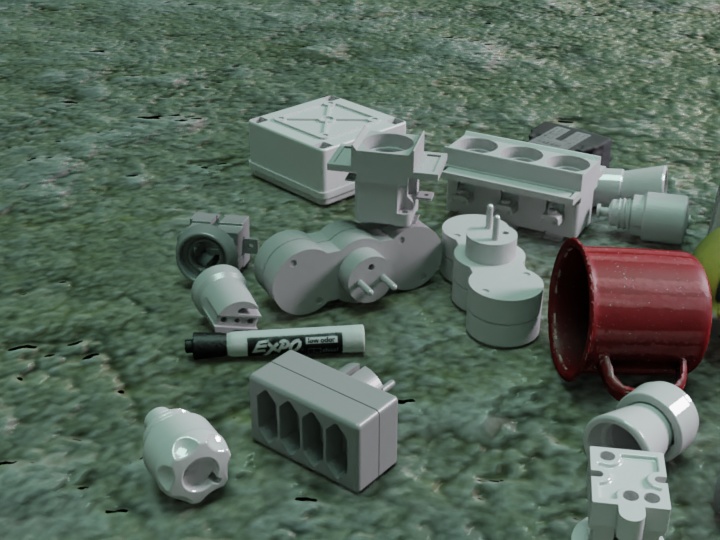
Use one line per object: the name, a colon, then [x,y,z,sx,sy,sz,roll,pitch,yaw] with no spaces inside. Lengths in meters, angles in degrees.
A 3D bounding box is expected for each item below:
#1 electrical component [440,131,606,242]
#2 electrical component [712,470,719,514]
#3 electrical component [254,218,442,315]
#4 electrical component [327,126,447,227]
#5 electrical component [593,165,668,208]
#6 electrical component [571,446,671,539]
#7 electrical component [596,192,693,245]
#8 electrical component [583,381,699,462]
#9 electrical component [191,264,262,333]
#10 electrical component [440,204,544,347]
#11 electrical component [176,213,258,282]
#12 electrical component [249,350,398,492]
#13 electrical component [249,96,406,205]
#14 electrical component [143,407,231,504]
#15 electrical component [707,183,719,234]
electrical component: [0.134,-0.071,0.906,0.121,0.063,0.079,15,31,26]
electrical component: [0.222,0.125,0.555,0.077,0.044,0.079,15,31,26]
electrical component: [0.000,0.000,0.784,0.138,0.052,0.074,-13,30,-24]
electrical component: [0.020,-0.067,0.783,0.081,0.063,0.042,7,28,12]
electrical component: [0.230,-0.070,0.930,0.065,0.044,0.044,5,28,19]
electrical component: [0.132,0.126,0.542,0.048,0.055,0.066,4,28,8]
electrical component: [0.234,-0.044,0.880,0.078,0.040,0.040,8,29,16]
electrical component: [0.162,0.093,0.616,0.055,0.045,0.045,-25,36,-39]
electrical component: [-0.093,0.024,0.754,0.040,0.040,0.046,-12,35,-21]
electrical component: [0.094,-0.010,0.780,0.052,0.073,0.138,-4,28,-7]
electrical component: [-0.113,-0.017,0.826,0.066,0.048,0.055,4,21,8]
electrical component: [-0.010,0.080,0.639,0.083,0.047,0.076,20,34,34]
electrical component: [-0.030,-0.114,0.995,0.109,0.056,0.109,-24,36,-37]
electrical component: [-0.102,0.099,0.606,0.043,0.043,0.062,-16,31,-27]
electrical component: [0.290,-0.038,0.805,0.048,0.099,0.100,13,19,15]
